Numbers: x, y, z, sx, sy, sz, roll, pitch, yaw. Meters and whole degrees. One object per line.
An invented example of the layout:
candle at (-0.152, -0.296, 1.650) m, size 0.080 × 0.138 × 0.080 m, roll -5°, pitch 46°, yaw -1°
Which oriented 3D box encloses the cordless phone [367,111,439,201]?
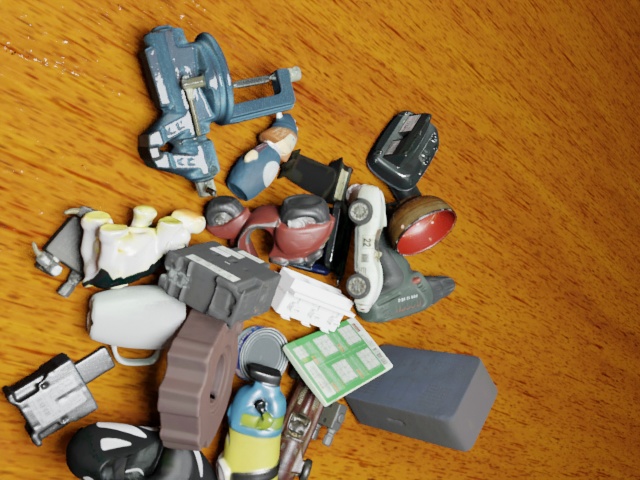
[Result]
cordless phone at (0.178, -0.131, 0.995) m, size 0.146 × 0.089 × 0.184 m, roll -57°, pitch 132°, yaw -24°

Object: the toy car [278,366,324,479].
toy car at (-0.028, 0.269, 0.816) m, size 0.089 × 0.053 × 0.202 m, roll 24°, pitch 73°, yaw 5°

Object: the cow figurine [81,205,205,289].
cow figurine at (-0.213, 0.010, 0.666) m, size 0.167 × 0.068 × 0.098 m, roll -12°, pitch 122°, yaw -54°

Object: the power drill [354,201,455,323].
power drill at (0.148, 0.036, 0.966) m, size 0.232 × 0.086 × 0.207 m, roll -21°, pitch 110°, yaw -33°

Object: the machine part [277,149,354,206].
machine part at (-0.003, -0.104, 0.870) m, size 0.139 × 0.039 × 0.084 m, roll 16°, pitch 88°, yaw -38°

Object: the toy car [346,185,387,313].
toy car at (0.076, 0.014, 0.852) m, size 0.073 × 0.056 × 0.201 m, roll 8°, pitch 83°, yaw -76°

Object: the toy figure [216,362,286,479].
toy figure at (-0.088, 0.265, 0.739) m, size 0.082 × 0.089 × 0.180 m, roll 13°, pitch 92°, yaw -70°

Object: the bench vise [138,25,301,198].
bench vise at (-0.126, -0.178, 0.719) m, size 0.241 × 0.129 × 0.223 m, roll -20°, pitch 96°, yaw -26°

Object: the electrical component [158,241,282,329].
electrical component at (-0.118, 0.051, 0.680) m, size 0.058 × 0.115 × 0.134 m, roll -67°, pitch 162°, yaw 14°

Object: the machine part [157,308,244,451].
machine part at (-0.147, 0.171, 0.676) m, size 0.056 × 0.179 × 0.179 m, roll 11°, pitch 81°, yaw 5°

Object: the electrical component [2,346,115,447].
electrical component at (-0.297, 0.174, 0.634) m, size 0.119 × 0.048 × 0.074 m, roll -27°, pitch 107°, yaw -33°

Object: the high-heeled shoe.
high-heeled shoe at (-0.192, 0.280, 0.652) m, size 0.248 × 0.145 × 0.086 m, roll 35°, pitch 70°, yaw -30°

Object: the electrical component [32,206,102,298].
electrical component at (-0.292, 0.008, 0.639) m, size 0.078 × 0.045 × 0.102 m, roll 50°, pitch 62°, yaw -24°

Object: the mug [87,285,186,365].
mug at (-0.234, 0.105, 0.672) m, size 0.107 × 0.081 × 0.109 m, roll 8°, pitch 111°, yaw -30°

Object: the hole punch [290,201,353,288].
hole punch at (-0.002, -0.003, 0.849) m, size 0.115 × 0.092 × 0.142 m, roll 39°, pitch 57°, yaw -68°

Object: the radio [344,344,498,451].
radio at (0.159, 0.246, 0.874) m, size 0.131 × 0.230 × 0.073 m, roll -45°, pitch 117°, yaw -34°

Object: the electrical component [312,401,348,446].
electrical component at (0.014, 0.278, 0.862) m, size 0.021 × 0.063 × 0.094 m, roll 37°, pitch 67°, yaw -35°

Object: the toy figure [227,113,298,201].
toy figure at (-0.077, -0.126, 0.799) m, size 0.058 × 0.064 × 0.154 m, roll 37°, pitch 70°, yaw -5°

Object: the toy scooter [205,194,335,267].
toy scooter at (-0.069, 0.004, 0.765) m, size 0.075 × 0.184 × 0.135 m, roll -77°, pitch 166°, yaw -63°
